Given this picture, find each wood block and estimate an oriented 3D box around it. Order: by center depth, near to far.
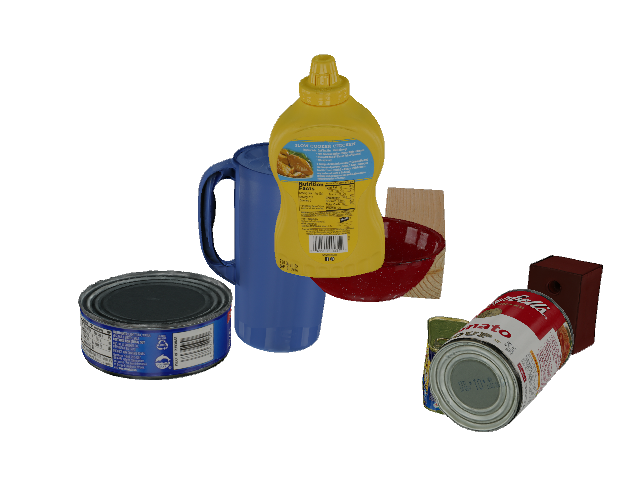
[{"bbox_3d":[0.139,0.000,1.605,0.091,0.090,0.206,4,25,4],"label":"wood block"}]

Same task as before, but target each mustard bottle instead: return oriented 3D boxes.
[{"bbox_3d":[0.005,-0.062,0.891,0.096,0.192,0.058,0,31,4],"label":"mustard bottle"}]

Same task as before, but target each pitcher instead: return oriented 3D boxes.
[{"bbox_3d":[-0.056,0.009,1.297,0.149,0.243,0.144,17,25,28],"label":"pitcher"}]

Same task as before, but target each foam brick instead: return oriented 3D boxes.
[{"bbox_3d":[0.221,0.058,0.977,0.053,0.078,0.051,12,17,34],"label":"foam brick"}]

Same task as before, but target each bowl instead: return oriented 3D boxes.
[{"bbox_3d":[0.046,0.022,1.092,0.162,0.055,0.162,1,17,-1],"label":"bowl"}]

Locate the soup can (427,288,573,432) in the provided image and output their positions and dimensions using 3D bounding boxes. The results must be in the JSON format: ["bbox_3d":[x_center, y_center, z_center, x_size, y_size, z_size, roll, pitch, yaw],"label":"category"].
[{"bbox_3d":[0.125,0.081,0.735,0.069,0.068,0.102,0,16,33],"label":"soup can"}]

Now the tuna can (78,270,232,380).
[{"bbox_3d":[-0.092,0.047,0.603,0.086,0.034,0.086,1,18,-1],"label":"tuna can"}]

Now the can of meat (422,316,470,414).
[{"bbox_3d":[0.152,0.150,1.276,0.057,0.084,0.102,6,19,3],"label":"can of meat"}]
